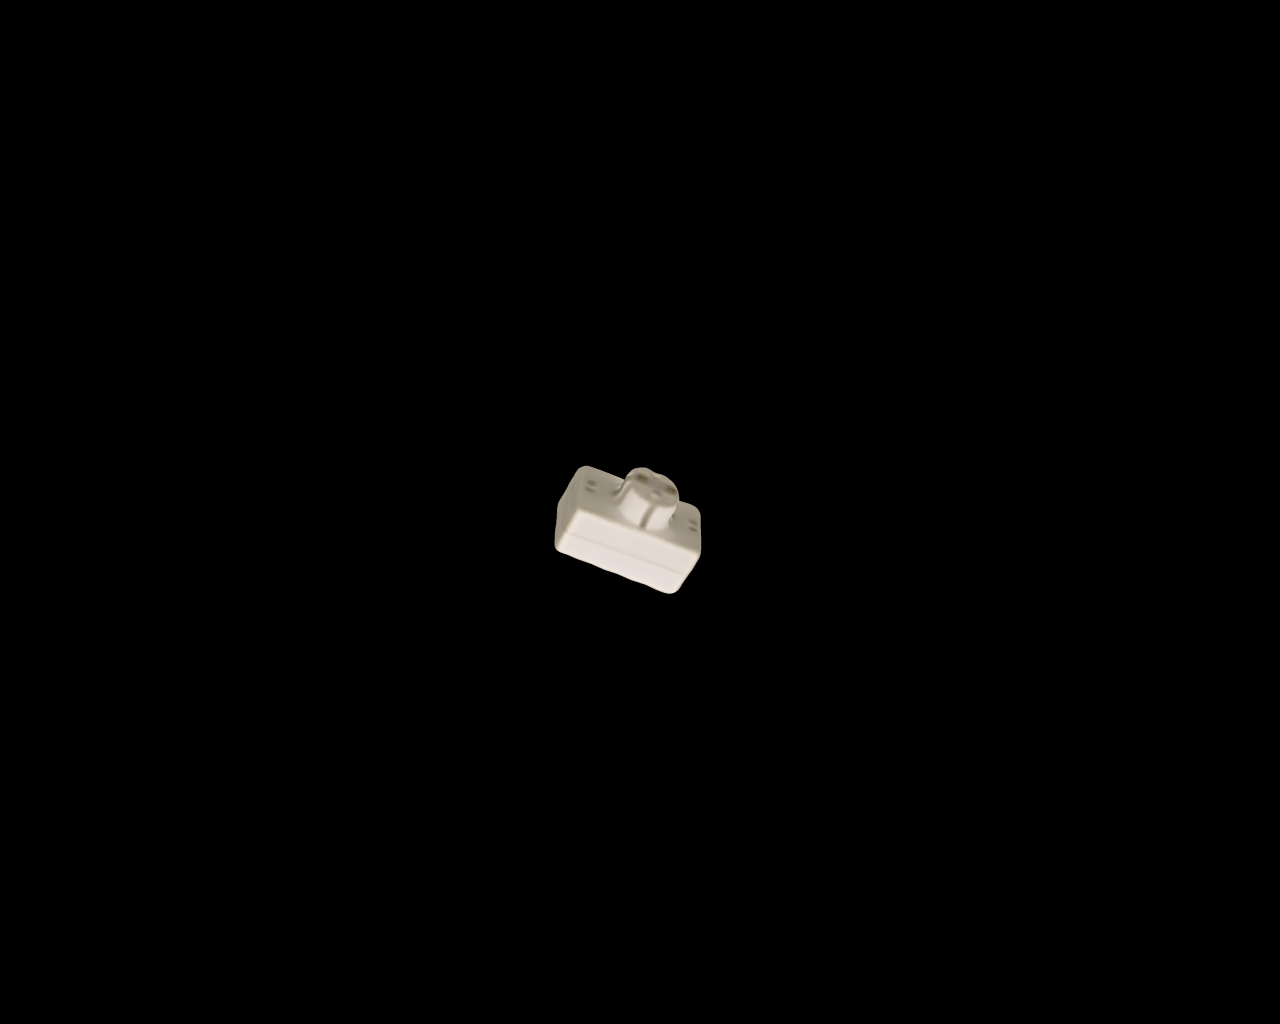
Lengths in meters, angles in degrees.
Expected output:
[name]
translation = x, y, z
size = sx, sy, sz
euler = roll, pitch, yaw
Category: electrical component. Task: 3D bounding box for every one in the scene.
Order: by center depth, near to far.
[electrical component]
translation = 0.001, -0.003, 0.650
size = 0.083, 0.075, 0.047
euler = 21, 35, -15
